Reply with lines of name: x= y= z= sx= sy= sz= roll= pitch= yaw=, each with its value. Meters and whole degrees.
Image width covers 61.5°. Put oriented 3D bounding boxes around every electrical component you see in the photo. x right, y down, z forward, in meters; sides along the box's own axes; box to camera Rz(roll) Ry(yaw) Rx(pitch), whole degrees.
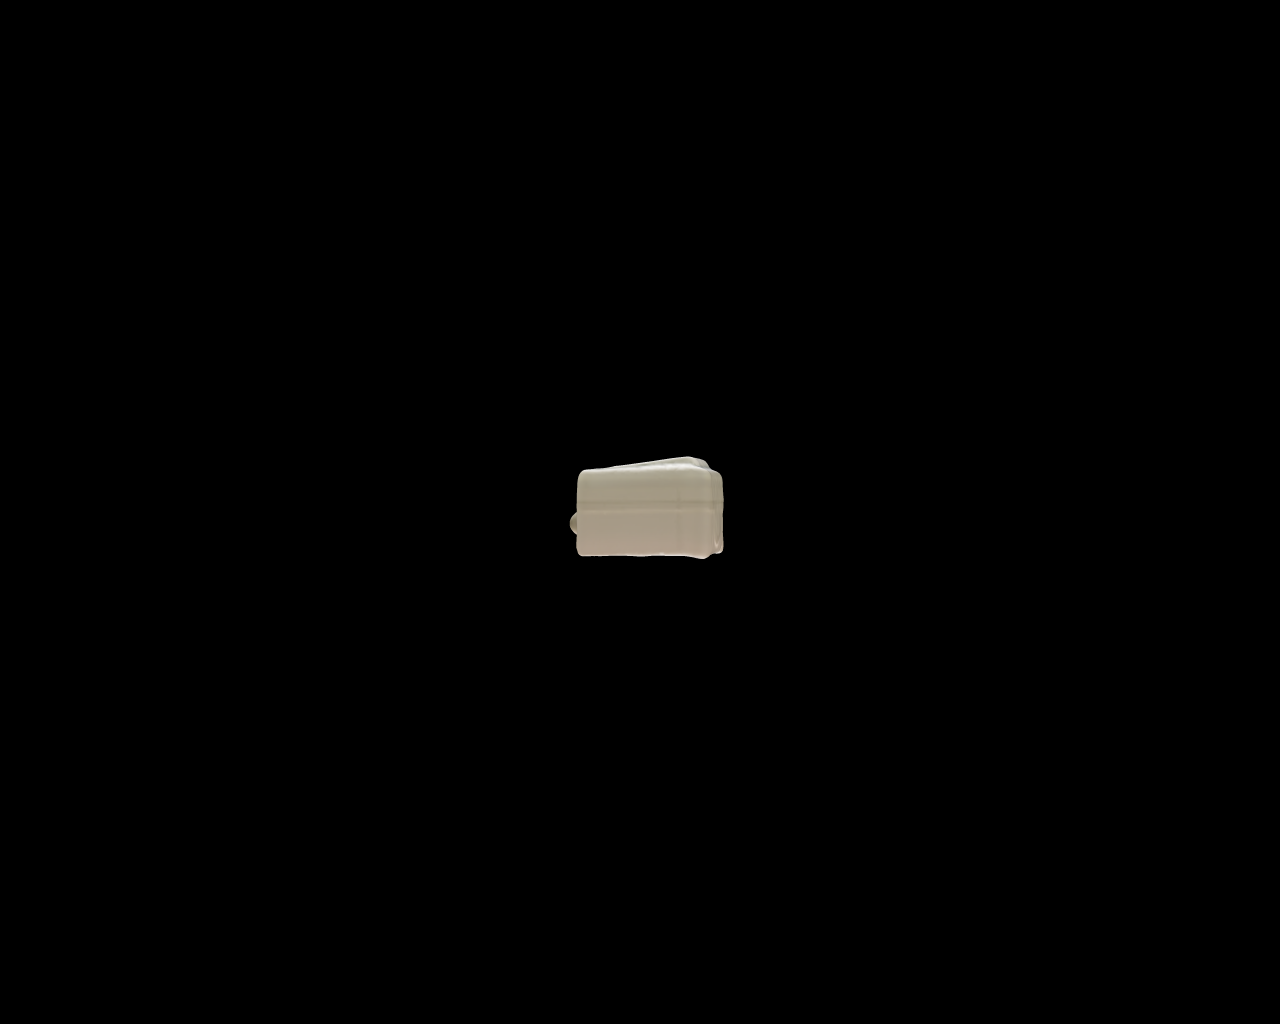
electrical component: x=0.001 y=-0.003 z=0.650 sx=0.096 sy=0.061 sz=0.062 roll=0 pitch=0 yaw=13
